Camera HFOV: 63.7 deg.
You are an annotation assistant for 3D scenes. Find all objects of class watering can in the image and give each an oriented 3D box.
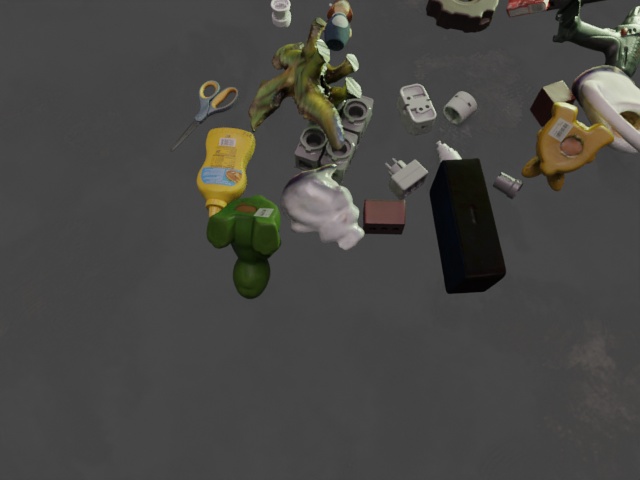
[{"bbox_3d":[0.635,-0.229,1.041,0.345,0.102,0.230,26,41,-23],"label":"watering can"}]

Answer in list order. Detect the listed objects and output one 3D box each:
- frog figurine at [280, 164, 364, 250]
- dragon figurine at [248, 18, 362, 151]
[{"bbox_3d":[0.003,-0.048,0.955,0.136,0.122,0.161,-29,76,22],"label":"frog figurine"},{"bbox_3d":[-0.049,-0.290,1.042,0.240,0.120,0.420,-26,45,33],"label":"dragon figurine"}]
